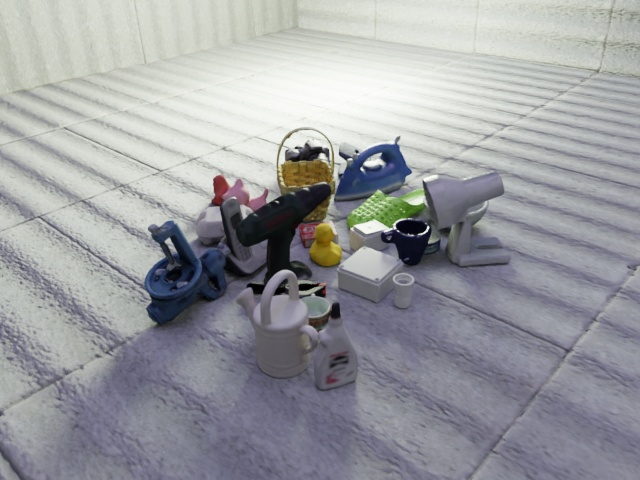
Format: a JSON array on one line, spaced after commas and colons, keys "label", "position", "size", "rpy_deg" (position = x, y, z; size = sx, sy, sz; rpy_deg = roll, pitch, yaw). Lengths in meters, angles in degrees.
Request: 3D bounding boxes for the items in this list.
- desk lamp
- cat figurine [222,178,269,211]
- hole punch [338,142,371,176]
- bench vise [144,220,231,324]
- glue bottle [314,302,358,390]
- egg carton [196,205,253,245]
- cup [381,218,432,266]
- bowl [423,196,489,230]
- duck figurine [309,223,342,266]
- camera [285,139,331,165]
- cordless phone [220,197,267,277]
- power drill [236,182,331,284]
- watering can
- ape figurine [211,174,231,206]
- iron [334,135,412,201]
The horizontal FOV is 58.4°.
[{"label": "desk lamp", "position": [0.332, -0.055, 1.309], "size": [0.203, 0.214, 0.118], "rpy_deg": [-4, 31, -4]}, {"label": "cat figurine", "position": [-0.194, -0.107, 1.519], "size": [0.128, 0.118, 0.067], "rpy_deg": [-8, 31, -10]}, {"label": "hole punch", "position": [0.107, -0.252, 1.774], "size": [0.101, 0.091, 0.108], "rpy_deg": [2, 31, 7]}, {"label": "bench vise", "position": [-0.283, 0.039, 1.178], "size": [0.121, 0.220, 0.208], "rpy_deg": [11, 33, 20]}, {"label": "glue bottle", "position": [0.026, 0.177, 0.975], "size": [0.078, 0.173, 0.037], "rpy_deg": [-14, 33, -20]}, {"label": "egg carton", "position": [-0.238, -0.038, 1.453], "size": [0.150, 0.069, 0.107], "rpy_deg": [-5, 31, -6]}, {"label": "cup", "position": [0.197, 0.012, 1.320], "size": [0.118, 0.095, 0.091], "rpy_deg": [-8, 31, -11]}, {"label": "bowl", "position": [0.346, -0.073, 1.475], "size": [0.167, 0.075, 0.167], "rpy_deg": [-1, 31, 1]}, {"label": "duck figurine", "position": [0.012, 0.005, 1.351], "size": [0.077, 0.086, 0.104], "rpy_deg": [-10, 32, -13]}, {"label": "camera", "position": [-0.028, -0.244, 1.758], "size": [0.143, 0.101, 0.136], "rpy_deg": [-10, 32, -13]}, {"label": "cordless phone", "position": [-0.170, -0.024, 1.312], "size": [0.094, 0.185, 0.148], "rpy_deg": [13, 34, 24]}, {"label": "power drill", "position": [-0.070, -0.007, 1.255], "size": [0.230, 0.209, 0.075], "rpy_deg": [-21, 35, -29]}, {"label": "watering can", "position": [-0.077, 0.140, 1.021], "size": [0.172, 0.194, 0.101], "rpy_deg": [6, 32, 14]}, {"label": "ape figurine", "position": [-0.278, -0.141, 1.607], "size": [0.076, 0.092, 0.078], "rpy_deg": [3, 31, 8]}, {"label": "iron", "position": [0.144, -0.210, 1.652], "size": [0.259, 0.141, 0.118], "rpy_deg": [-22, 36, -30]}]
